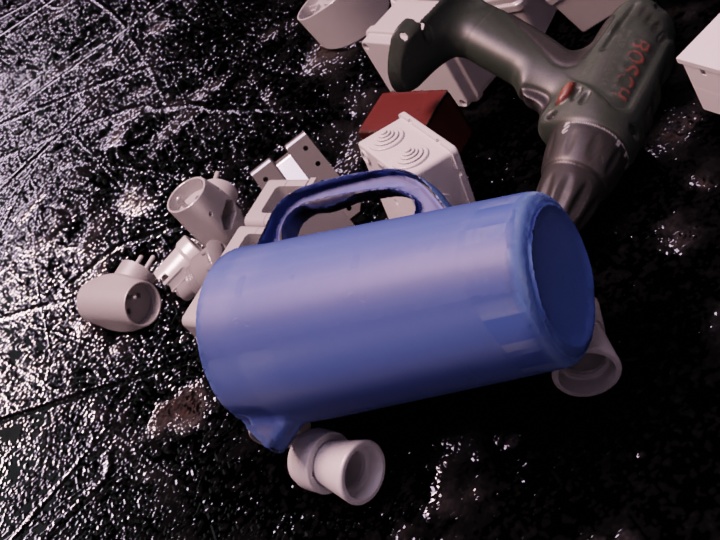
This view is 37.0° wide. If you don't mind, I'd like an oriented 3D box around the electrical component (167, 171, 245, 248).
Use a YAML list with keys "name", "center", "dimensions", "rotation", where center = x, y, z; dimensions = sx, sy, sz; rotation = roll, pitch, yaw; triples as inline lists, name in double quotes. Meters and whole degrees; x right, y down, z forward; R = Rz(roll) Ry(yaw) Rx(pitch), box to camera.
- name: "electrical component"
  center: [-0.137, -0.059, 1.015]
  dimensions: [0.043, 0.077, 0.079]
  rotation: [-17, 43, 27]

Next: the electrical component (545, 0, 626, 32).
- name: "electrical component"
  center: [0.223, -0.277, 0.923]
  dimensions: [0.109, 0.056, 0.108]
  rotation: [-25, 34, 53]

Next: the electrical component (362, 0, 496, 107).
- name: "electrical component"
  center: [0.066, -0.198, 0.984]
  dimensions: [0.113, 0.078, 0.057]
  rotation: [19, 63, 48]

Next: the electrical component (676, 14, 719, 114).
- name: "electrical component"
  center: [0.324, -0.136, 0.718]
  dimensions: [0.105, 0.060, 0.186]
  rotation: [-45, 38, -7]

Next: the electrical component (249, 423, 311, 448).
- name: "electrical component"
  center: [-0.060, 0.100, 0.809]
  dimensions: [0.048, 0.066, 0.055]
  rotation: [129, 152, -51]

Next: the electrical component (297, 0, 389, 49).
- name: "electrical component"
  center: [-0.019, -0.288, 1.157]
  dimensions: [0.099, 0.064, 0.099]
  rotation: [-23, 40, 21]

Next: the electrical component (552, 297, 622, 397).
- name: "electrical component"
  center: [0.144, 0.045, 0.704]
  dimensions: [0.044, 0.044, 0.065]
  rotation: [-24, 35, 20]

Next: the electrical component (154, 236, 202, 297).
- name: "electrical component"
  center: [-0.166, -0.003, 1.015]
  dimensions: [0.046, 0.040, 0.040]
  rotation: [-46, 37, 0]

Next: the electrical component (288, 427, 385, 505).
- name: "electrical component"
  center: [-0.017, 0.135, 0.745]
  dimensions: [0.055, 0.045, 0.045]
  rotation: [6, 56, 44]

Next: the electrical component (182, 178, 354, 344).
- name: "electrical component"
  center: [-0.068, 0.010, 0.877]
  dimensions: [0.062, 0.089, 0.150]
  rotation: [4, 55, 42]

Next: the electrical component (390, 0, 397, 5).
- name: "electrical component"
  center: [0.066, -0.259, 1.063]
  dimensions: [0.058, 0.057, 0.078]
  rotation: [-5, 49, 37]

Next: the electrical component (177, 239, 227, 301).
- name: "electrical component"
  center: [-0.140, 0.005, 0.981]
  dimensions: [0.062, 0.048, 0.048]
  rotation: [-34, 37, 22]

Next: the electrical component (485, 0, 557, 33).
- name: "electrical component"
  center: [0.133, -0.263, 1.010]
  dimensions: [0.109, 0.056, 0.108]
  rotation: [3, 54, 42]

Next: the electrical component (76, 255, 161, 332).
- name: "electrical component"
  center: [-0.225, 0.017, 1.040]
  dimensions: [0.077, 0.043, 0.079]
  rotation: [1, 53, 41]

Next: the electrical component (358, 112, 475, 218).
- name: "electrical component"
  center: [0.048, -0.065, 0.850]
  dimensions: [0.048, 0.099, 0.099]
  rotation: [-31, 36, -10]
